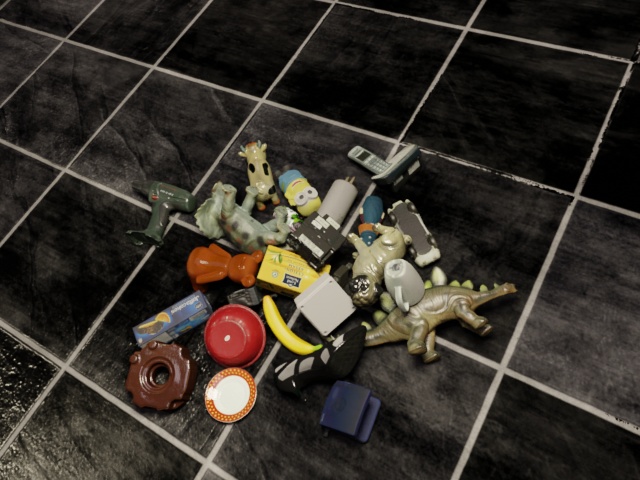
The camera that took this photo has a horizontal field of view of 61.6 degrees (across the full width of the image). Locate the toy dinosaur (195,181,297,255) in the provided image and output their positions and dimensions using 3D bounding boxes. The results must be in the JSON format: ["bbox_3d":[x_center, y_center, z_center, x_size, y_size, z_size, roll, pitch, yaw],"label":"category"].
[{"bbox_3d":[-0.186,-0.024,1.459,0.405,0.192,0.131,40,34,16],"label":"toy dinosaur"}]

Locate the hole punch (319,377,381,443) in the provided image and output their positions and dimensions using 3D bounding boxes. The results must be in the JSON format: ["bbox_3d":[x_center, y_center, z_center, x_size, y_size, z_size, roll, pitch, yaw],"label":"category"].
[{"bbox_3d":[0.062,0.376,1.193,0.116,0.092,0.142,14,68,24],"label":"hole punch"}]

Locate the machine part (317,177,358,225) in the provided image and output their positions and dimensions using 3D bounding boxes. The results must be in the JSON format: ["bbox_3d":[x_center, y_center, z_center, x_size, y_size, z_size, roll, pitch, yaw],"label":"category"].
[{"bbox_3d":[0.036,-0.077,1.462,0.079,0.079,0.243,20,66,23],"label":"machine part"}]

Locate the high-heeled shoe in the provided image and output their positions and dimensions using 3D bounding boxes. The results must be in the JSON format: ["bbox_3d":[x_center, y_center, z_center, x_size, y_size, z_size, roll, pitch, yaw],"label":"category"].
[{"bbox_3d":[-0.003,0.268,1.258,0.249,0.086,0.145,-46,37,-4],"label":"high-heeled shoe"}]

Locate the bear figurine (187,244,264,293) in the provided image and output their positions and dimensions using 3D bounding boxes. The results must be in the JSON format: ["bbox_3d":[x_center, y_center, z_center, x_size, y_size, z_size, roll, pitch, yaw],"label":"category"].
[{"bbox_3d":[-0.245,0.077,1.422,0.196,0.131,0.120,7,63,7],"label":"bear figurine"}]

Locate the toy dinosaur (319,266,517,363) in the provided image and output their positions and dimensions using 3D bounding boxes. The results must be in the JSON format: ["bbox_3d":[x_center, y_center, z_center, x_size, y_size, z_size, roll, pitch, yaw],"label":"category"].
[{"bbox_3d":[0.228,0.183,1.259,0.472,0.105,0.199,-23,51,5],"label":"toy dinosaur"}]

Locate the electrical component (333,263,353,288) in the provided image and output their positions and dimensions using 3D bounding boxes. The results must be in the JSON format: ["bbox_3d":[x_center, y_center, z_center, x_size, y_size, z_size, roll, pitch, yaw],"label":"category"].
[{"bbox_3d":[0.053,0.099,1.365,0.021,0.063,0.094,26,49,24],"label":"electrical component"}]

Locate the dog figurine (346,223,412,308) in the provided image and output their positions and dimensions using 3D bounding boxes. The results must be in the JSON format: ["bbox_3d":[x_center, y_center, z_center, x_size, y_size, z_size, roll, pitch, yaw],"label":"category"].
[{"bbox_3d":[0.149,0.070,1.293,0.172,0.121,0.191,-22,45,15],"label":"dog figurine"}]

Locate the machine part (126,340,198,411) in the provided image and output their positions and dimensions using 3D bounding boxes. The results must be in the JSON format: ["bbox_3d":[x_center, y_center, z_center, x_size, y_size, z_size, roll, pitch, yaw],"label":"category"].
[{"bbox_3d":[-0.391,0.334,1.325,0.179,0.056,0.179,-3,72,8],"label":"machine part"}]

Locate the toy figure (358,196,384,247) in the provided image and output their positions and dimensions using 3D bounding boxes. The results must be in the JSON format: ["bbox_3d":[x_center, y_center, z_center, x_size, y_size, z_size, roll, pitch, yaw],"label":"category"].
[{"bbox_3d":[0.136,-0.042,1.431,0.064,0.057,0.154,1,66,22],"label":"toy figure"}]

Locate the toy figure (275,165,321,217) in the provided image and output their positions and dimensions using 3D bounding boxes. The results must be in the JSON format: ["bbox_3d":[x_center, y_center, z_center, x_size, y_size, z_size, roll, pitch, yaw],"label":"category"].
[{"bbox_3d":[-0.059,-0.138,1.520,0.082,0.089,0.180,-47,50,7],"label":"toy figure"}]

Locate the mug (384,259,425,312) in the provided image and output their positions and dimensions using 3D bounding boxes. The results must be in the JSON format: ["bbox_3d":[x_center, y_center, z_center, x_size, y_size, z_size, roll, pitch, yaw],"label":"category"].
[{"bbox_3d":[0.181,0.100,1.208,0.081,0.107,0.109,-5,51,28],"label":"mug"}]

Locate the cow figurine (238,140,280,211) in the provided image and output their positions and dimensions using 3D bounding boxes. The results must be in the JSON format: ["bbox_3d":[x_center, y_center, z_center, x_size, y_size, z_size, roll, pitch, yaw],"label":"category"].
[{"bbox_3d":[-0.178,-0.199,1.554,0.085,0.127,0.195,-14,61,2],"label":"cow figurine"}]

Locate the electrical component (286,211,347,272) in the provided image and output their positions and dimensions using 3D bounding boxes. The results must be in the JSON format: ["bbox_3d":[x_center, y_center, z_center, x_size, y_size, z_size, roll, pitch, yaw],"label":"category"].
[{"bbox_3d":[-0.003,-0.004,1.352,0.115,0.058,0.134,44,55,3],"label":"electrical component"}]

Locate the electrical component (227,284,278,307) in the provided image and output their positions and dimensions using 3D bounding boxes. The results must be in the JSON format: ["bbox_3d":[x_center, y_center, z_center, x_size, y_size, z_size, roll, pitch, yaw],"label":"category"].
[{"bbox_3d":[-0.173,0.143,1.382,0.119,0.075,0.047,-20,93,6],"label":"electrical component"}]

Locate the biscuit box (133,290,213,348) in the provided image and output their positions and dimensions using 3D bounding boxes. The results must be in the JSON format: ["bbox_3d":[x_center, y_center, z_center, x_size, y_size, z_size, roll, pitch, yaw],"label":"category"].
[{"bbox_3d":[-0.382,0.213,1.406,0.203,0.059,0.063,-30,57,-5],"label":"biscuit box"}]

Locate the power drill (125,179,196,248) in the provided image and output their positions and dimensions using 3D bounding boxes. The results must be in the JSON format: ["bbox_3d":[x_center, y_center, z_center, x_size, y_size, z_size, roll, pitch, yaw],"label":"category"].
[{"bbox_3d":[-0.497,-0.082,1.599,0.232,0.085,0.207,10,56,16],"label":"power drill"}]

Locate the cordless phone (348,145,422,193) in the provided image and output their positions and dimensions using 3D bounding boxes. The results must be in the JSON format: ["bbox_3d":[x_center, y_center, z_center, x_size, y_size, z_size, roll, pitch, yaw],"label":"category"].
[{"bbox_3d":[0.180,-0.232,1.516,0.146,0.088,0.184,-43,56,-12],"label":"cordless phone"}]

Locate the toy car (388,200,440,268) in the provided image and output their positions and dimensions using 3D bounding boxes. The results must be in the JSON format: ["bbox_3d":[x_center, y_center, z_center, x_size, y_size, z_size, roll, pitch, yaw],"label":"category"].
[{"bbox_3d":[0.242,-0.021,1.394,0.073,0.056,0.202,-28,57,5],"label":"toy car"}]

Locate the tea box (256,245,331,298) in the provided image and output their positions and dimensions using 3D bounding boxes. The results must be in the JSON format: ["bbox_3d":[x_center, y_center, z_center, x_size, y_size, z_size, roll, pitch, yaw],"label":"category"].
[{"bbox_3d":[-0.068,0.090,1.364,0.170,0.068,0.098,18,65,-4],"label":"tea box"}]
